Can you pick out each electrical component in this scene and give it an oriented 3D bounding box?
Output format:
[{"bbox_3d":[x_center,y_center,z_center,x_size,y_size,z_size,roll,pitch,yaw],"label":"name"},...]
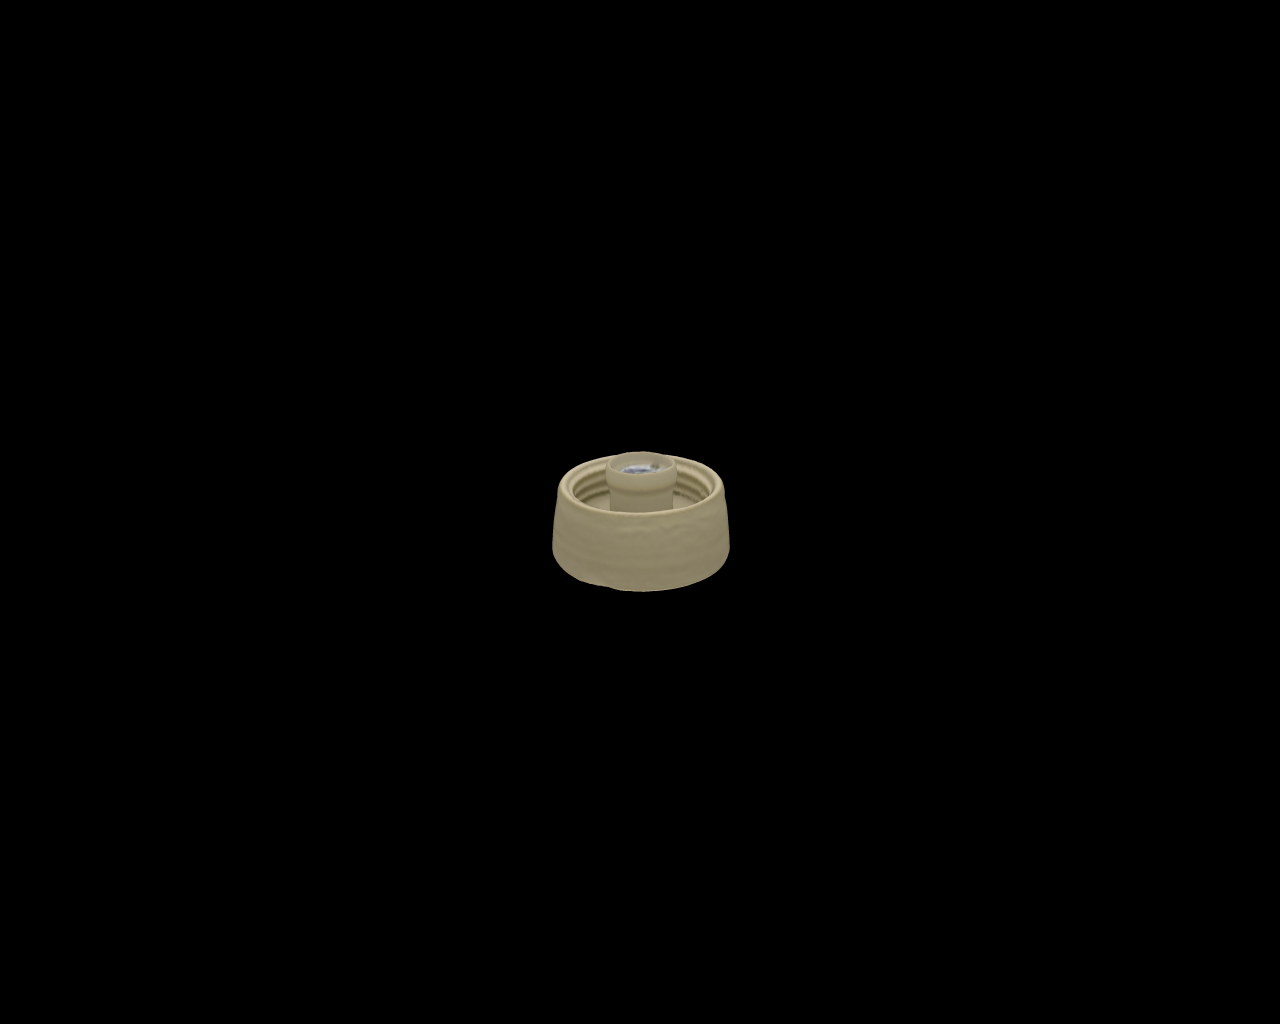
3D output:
[{"bbox_3d":[0.001,-0.003,0.650,0.108,0.060,0.108,0,24,0],"label":"electrical component"}]
